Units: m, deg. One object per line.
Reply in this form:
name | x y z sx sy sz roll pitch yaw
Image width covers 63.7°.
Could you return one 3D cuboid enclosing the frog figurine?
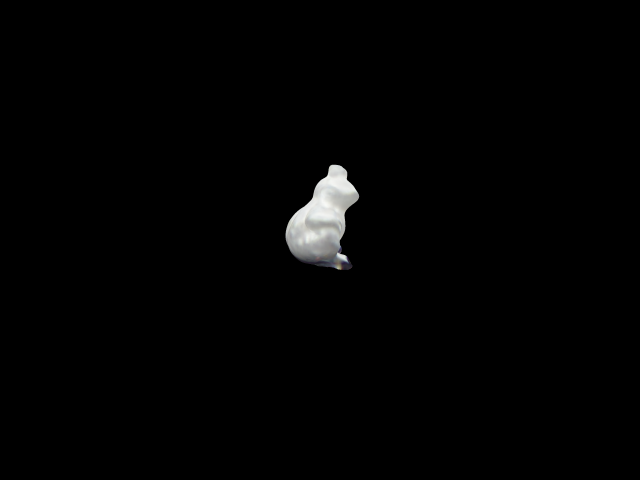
frog figurine | 0.003 -0.043 0.850 0.123 0.157 0.139 1 17 5
